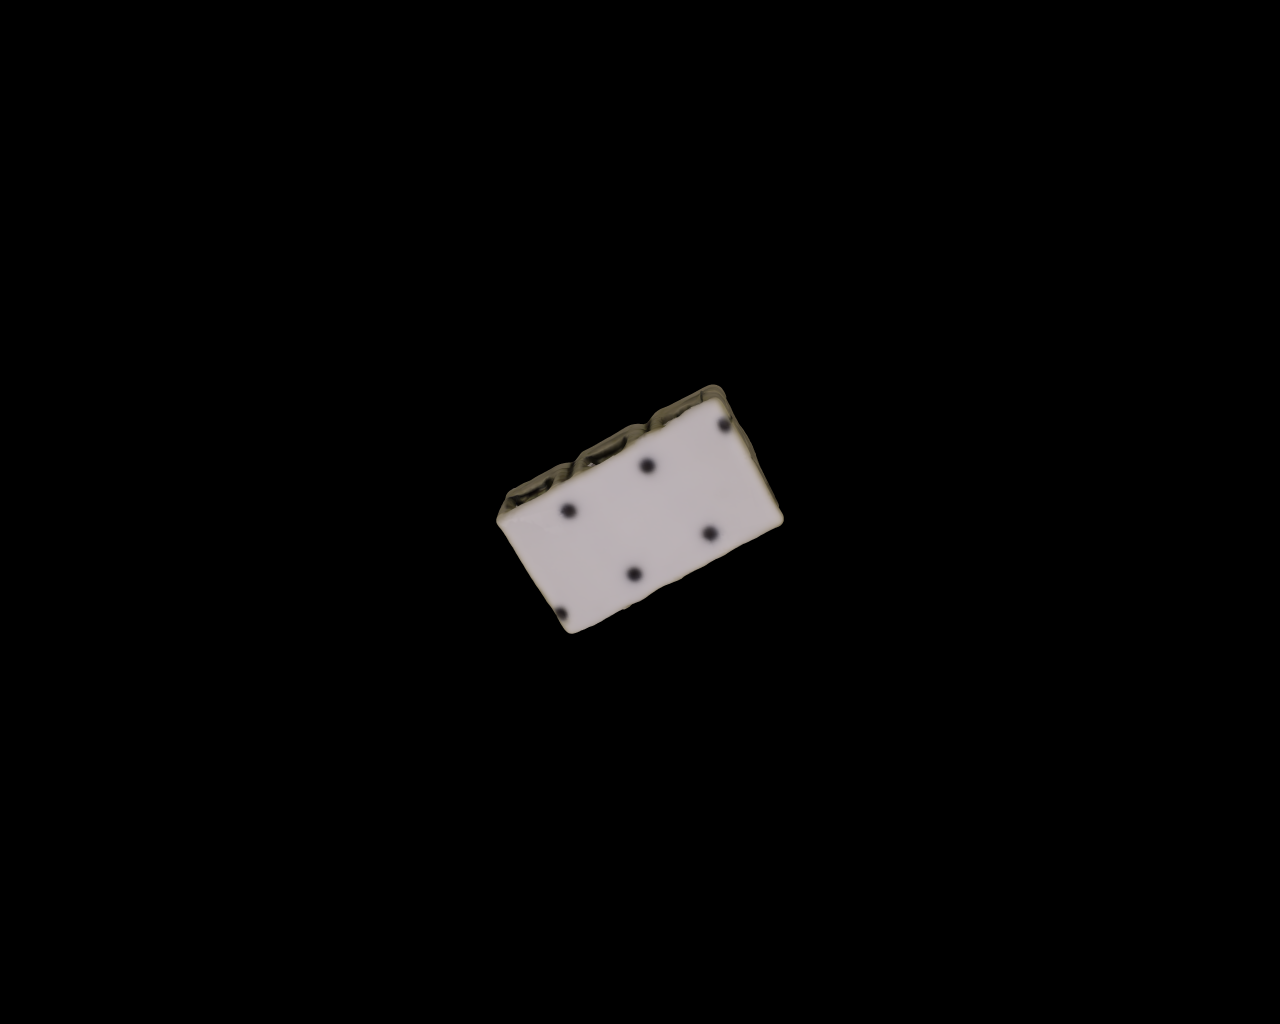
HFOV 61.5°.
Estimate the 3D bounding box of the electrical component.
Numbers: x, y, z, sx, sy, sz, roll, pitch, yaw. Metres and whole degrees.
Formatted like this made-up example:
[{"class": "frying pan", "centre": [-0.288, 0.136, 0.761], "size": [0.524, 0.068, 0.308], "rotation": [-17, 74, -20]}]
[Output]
[{"class": "electrical component", "centre": [0.001, -0.003, 0.650], "size": [0.150, 0.089, 0.062], "rotation": [-27, 14, 7]}]
